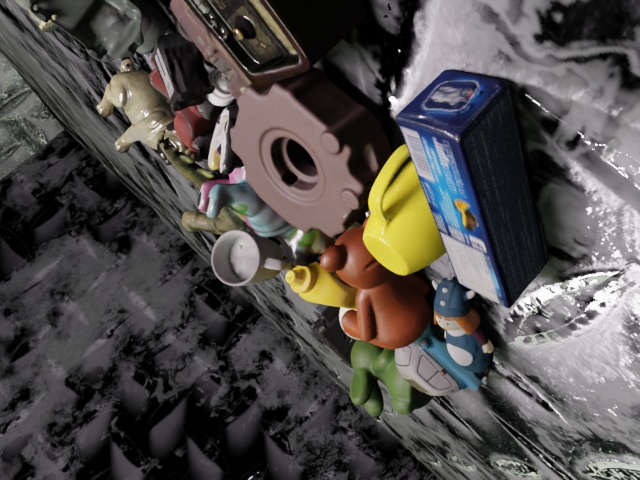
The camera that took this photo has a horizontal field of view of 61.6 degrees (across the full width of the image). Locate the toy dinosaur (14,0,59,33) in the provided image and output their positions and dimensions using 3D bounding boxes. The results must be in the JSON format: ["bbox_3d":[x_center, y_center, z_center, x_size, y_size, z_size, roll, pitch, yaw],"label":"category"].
[{"bbox_3d":[-0.447,-0.433,0.778,0.192,0.131,0.405,59,167,-7],"label":"toy dinosaur"}]

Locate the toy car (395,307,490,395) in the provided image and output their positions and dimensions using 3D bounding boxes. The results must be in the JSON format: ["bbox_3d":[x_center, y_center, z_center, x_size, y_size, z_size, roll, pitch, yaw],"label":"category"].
[{"bbox_3d":[0.167,0.176,0.805,0.161,0.103,0.109,48,166,-5],"label":"toy car"}]

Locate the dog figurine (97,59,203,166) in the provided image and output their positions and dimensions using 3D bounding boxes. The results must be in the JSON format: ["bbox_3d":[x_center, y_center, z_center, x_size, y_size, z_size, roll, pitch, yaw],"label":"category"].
[{"bbox_3d":[-0.274,-0.218,0.916,0.191,0.121,0.172,13,132,41],"label":"dog figurine"}]

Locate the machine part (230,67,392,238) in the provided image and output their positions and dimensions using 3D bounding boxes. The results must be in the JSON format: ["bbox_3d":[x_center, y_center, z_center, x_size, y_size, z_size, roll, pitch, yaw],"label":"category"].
[{"bbox_3d":[-0.015,-0.084,0.541,0.180,0.056,0.179,30,144,25],"label":"machine part"}]

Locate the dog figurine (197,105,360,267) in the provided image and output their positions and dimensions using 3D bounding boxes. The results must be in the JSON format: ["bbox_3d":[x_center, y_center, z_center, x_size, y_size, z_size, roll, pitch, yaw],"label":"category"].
[{"bbox_3d":[-0.047,-0.067,0.731,0.219,0.191,0.109,14,180,-26],"label":"dog figurine"}]

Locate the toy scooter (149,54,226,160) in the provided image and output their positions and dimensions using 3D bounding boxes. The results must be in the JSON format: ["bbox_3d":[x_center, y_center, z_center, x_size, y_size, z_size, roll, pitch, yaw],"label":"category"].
[{"bbox_3d":[-0.194,-0.203,0.791,0.135,0.075,0.184,43,162,6],"label":"toy scooter"}]

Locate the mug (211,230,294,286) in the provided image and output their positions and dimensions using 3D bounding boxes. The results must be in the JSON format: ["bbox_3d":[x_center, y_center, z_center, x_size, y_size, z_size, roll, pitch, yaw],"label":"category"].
[{"bbox_3d":[-0.089,0.028,0.806,0.110,0.080,0.107,2,179,23],"label":"mug"}]

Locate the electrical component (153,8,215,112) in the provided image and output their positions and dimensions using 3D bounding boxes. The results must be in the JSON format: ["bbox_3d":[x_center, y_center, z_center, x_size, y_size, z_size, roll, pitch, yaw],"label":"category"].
[{"bbox_3d":[-0.171,-0.222,0.645,0.075,0.048,0.119,6,116,66],"label":"electrical component"}]

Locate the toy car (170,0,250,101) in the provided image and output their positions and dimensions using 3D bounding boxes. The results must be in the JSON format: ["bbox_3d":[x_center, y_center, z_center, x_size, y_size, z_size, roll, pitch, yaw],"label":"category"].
[{"bbox_3d":[-0.089,-0.189,0.597,0.202,0.053,0.089,51,161,-20],"label":"toy car"}]

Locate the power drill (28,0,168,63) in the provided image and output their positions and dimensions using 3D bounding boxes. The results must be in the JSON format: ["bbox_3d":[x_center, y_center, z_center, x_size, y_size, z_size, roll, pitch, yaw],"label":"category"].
[{"bbox_3d":[-0.281,-0.292,0.618,0.231,0.086,0.207,35,-170,-36],"label":"power drill"}]

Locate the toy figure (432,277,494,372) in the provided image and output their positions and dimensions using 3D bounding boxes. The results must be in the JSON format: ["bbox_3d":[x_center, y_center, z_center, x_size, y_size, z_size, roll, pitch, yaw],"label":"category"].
[{"bbox_3d":[0.181,0.110,0.684,0.064,0.058,0.154,-13,129,26],"label":"toy figure"}]

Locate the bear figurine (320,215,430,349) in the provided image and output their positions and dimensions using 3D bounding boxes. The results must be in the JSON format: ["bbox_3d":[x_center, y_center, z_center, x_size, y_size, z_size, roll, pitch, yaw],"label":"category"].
[{"bbox_3d":[0.064,0.053,0.715,0.195,0.120,0.132,54,166,-26],"label":"bear figurine"}]

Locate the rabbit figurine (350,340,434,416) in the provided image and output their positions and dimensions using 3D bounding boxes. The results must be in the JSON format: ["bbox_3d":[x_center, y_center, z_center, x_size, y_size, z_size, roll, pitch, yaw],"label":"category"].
[{"bbox_3d":[0.122,0.235,0.960,0.170,0.159,0.121,14,157,47],"label":"rabbit figurine"}]

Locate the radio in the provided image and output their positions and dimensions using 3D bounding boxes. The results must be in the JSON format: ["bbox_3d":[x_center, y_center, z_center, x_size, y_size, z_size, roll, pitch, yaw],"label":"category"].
[{"bbox_3d":[-0.078,-0.232,0.407,0.229,0.073,0.131,51,163,-22],"label":"radio"}]

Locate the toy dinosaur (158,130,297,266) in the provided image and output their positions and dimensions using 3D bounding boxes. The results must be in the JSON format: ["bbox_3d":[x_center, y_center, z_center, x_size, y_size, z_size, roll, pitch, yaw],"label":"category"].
[{"bbox_3d":[-0.129,-0.045,0.911,0.199,0.105,0.470,6,160,39],"label":"toy dinosaur"}]

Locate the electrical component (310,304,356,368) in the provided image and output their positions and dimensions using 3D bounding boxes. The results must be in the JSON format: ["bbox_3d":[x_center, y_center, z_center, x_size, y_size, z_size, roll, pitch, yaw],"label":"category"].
[{"bbox_3d":[0.050,0.162,1.044,0.134,0.115,0.058,49,163,-21],"label":"electrical component"}]

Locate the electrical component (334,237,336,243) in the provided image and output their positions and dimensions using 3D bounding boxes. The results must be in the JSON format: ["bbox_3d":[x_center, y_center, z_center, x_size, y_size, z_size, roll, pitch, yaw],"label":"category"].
[{"bbox_3d":[-0.002,-0.003,0.852,0.094,0.021,0.063,8,144,-19],"label":"electrical component"}]

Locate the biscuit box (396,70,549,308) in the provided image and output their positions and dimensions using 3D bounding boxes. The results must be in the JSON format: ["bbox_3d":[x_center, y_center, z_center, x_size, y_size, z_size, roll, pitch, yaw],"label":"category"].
[{"bbox_3d":[0.127,-0.033,0.427,0.059,0.063,0.202,30,159,45],"label":"biscuit box"}]
